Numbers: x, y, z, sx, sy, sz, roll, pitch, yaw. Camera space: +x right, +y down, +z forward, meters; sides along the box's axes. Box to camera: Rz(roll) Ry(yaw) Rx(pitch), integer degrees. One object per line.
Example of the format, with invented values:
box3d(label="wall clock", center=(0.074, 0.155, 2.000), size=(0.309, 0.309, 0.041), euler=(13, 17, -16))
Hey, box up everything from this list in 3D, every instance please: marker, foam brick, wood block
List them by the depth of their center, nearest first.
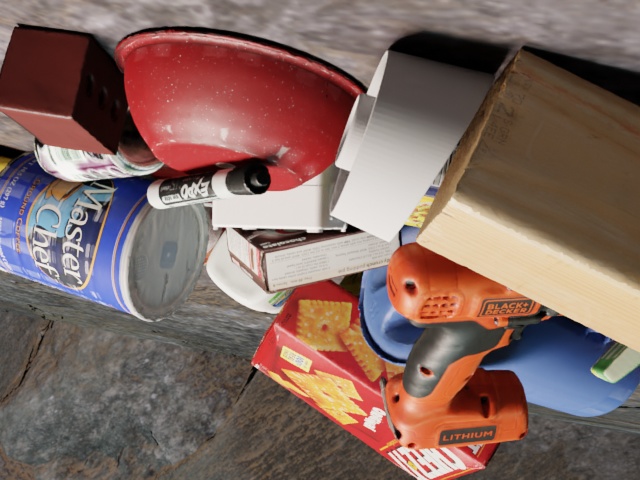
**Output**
box3d(label="wood block", center=(0.165, -0.001, 0.544), size=(0.206, 0.090, 0.091), euler=(26, 166, 0))
box3d(label="marker", center=(-0.068, -0.032, 0.645), size=(0.020, 0.020, 0.121), euler=(20, 166, -34))
box3d(label="foam brick", center=(-0.156, -0.090, 0.655), size=(0.051, 0.053, 0.078), euler=(9, 170, 11))

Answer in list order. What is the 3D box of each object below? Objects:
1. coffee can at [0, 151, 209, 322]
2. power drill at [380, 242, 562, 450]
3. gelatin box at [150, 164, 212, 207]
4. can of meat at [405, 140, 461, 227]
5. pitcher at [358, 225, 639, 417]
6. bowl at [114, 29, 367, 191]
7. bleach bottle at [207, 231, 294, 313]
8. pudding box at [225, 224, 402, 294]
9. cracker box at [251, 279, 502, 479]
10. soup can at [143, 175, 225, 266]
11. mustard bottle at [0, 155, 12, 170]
box3d(label="coffee can", center=(-0.171, -0.005, 0.820), size=(0.140, 0.103, 0.102), euler=(16, 171, 25))
box3d(label="power drill", center=(0.122, 0.063, 0.696), size=(0.184, 0.057, 0.188), euler=(-1, 138, -11))
box3d(label="gelatin box", center=(-0.078, -0.049, 0.835), size=(0.073, 0.030, 0.089), euler=(5, 167, 27))
box3d(label="can of meat", center=(0.070, -0.039, 0.664), size=(0.084, 0.057, 0.102), euler=(12, 169, -8))
box3d(label="pitcher", center=(0.164, 0.064, 0.854), size=(0.242, 0.145, 0.149), euler=(23, -159, -37))
box3d(label="bowl", center=(-0.051, -0.069, 0.645), size=(0.162, 0.055, 0.162), euler=(11, 168, 2))
box3d(label="bleach bottle", center=(-0.037, 0.020, 1.003), size=(0.068, 0.102, 0.251), euler=(39, 179, 8))
box3d(label="pudding box", center=(-0.005, 0.001, 0.811), size=(0.113, 0.039, 0.090), euler=(-15, -161, -18))
box3d(label="cracker box", center=(0.048, 0.131, 0.958), size=(0.213, 0.072, 0.164), euler=(35, 159, 1))
box3d(label="soup can", center=(-0.123, -0.021, 0.919), size=(0.069, 0.068, 0.102), euler=(7, 168, 22))
box3d(label="mustard bottle", center=(-0.236, -0.039, 0.978), size=(0.191, 0.058, 0.096), euler=(11, 171, 2))
